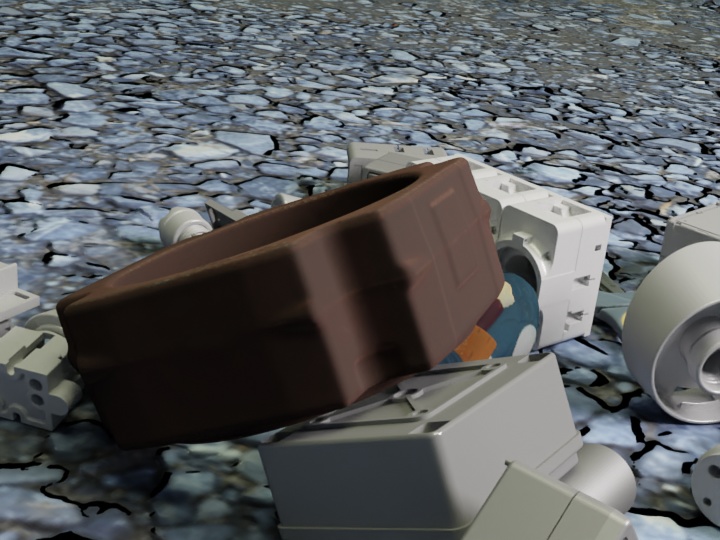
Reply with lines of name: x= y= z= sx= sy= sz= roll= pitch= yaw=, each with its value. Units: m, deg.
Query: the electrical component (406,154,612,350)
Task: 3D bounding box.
electrical component: x=0.093 y=-0.016 z=0.759 sx=0.062 sy=0.089 sz=0.150 roll=-12 pitch=29 yaw=-37

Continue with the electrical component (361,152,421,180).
electrical component: x=0.038 y=-0.054 z=0.873 sx=0.096 sy=0.061 sz=0.061 roll=16 pitch=25 yaw=23

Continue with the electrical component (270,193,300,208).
electrical component: x=-0.034 y=-0.037 z=0.844 sx=0.065 sy=0.044 sz=0.044 roll=1 pitch=23 yaw=-23

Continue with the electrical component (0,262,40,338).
electrical component: x=-0.249 y=0.037 z=0.587 sx=0.079 sy=0.063 sz=0.121 roll=17 pitch=25 yaw=26

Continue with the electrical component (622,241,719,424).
electrical component: x=0.207 y=0.040 z=0.643 sx=0.099 sy=0.099 sz=0.064 roll=1 pitch=29 yaw=-12

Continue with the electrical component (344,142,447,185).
electrical component: x=0.033 y=-0.078 z=0.943 sx=0.089 sy=0.050 sz=0.055 roll=3 pitch=23 yaw=-5

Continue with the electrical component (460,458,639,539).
electrical component: x=0.064 y=0.132 z=0.402 sx=0.061 sy=0.061 sz=0.096 roll=23 pitch=67 yaw=36

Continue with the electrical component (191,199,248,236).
electrical component: x=-0.088 y=0.000 z=0.708 sx=0.064 sy=0.081 sz=0.042 roll=-34 pitch=40 yaw=-24

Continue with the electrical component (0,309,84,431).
electrical component: x=-0.174 y=0.053 z=0.591 sx=0.066 sy=0.048 sz=0.055 roll=12 pitch=31 yaw=15

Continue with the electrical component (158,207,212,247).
electrical component: x=-0.123 y=-0.022 z=0.795 sx=0.035 sy=0.035 sz=0.061 roll=-10 pitch=30 yaw=-33

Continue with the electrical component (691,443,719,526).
electrical component: x=0.203 y=0.105 z=0.554 sx=0.055 sy=0.045 sz=0.045 roll=-17 pitch=31 yaw=-41

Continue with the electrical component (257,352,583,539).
electrical component: x=0.029 y=0.083 z=0.499 sx=0.109 sy=0.056 sz=0.109 roll=-11 pitch=8 yaw=40

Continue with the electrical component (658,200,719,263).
electrical component: x=0.282 y=-0.012 z=0.829 sx=0.096 sy=0.061 sz=0.062 roll=-16 pitch=31 yaw=-41
